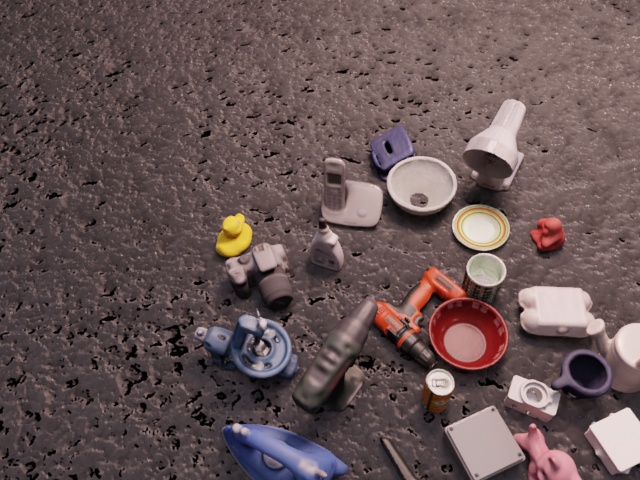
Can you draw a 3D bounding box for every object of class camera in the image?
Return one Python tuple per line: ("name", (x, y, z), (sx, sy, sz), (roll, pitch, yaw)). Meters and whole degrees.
("camera", (-0.125, 0.085, 1.265), (0.143, 0.101, 0.136), (-20, 57, -9))

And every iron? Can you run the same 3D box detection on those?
("iron", (-0.084, 0.387, 1.038), (0.257, 0.141, 0.119), (22, 61, 18))

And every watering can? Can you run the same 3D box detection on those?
("watering can", (0.592, 0.207, 1.075), (0.172, 0.194, 0.101), (4, 57, 7))

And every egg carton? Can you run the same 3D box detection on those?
("egg carton", (0.492, 0.152, 1.193), (0.150, 0.069, 0.107), (1, 57, 5))

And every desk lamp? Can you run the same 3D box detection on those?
("desk lamp", (0.419, -0.213, 1.353), (0.117, 0.214, 0.203), (23, 61, 19))

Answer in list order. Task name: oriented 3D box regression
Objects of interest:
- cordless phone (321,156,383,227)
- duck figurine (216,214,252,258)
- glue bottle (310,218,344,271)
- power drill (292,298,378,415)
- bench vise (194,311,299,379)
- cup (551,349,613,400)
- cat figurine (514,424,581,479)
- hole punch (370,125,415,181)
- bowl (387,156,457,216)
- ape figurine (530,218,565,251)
("cordless phone", (0.073, -0.116, 1.332), (0.147, 0.185, 0.094), (5, 57, 8))
("duck figurine", (-0.208, -0.016, 1.347), (0.077, 0.086, 0.105), (26, 62, 20))
("glue bottle", (0.012, 0.005, 1.264), (0.078, 0.173, 0.037), (19, 60, 16))
("power drill", (0.037, 0.238, 1.087), (0.075, 0.209, 0.230), (29, 63, 22))
("bench vise", (-0.153, 0.206, 1.116), (0.207, 0.220, 0.121), (-4, 56, 2))
("cup", (0.488, 0.274, 1.098), (0.118, 0.095, 0.091), (-19, 57, -8))
("cat figurine", (0.403, 0.388, 1.015), (0.067, 0.118, 0.127), (-19, 57, -8))
("hole punch", (0.181, -0.222, 1.451), (0.101, 0.091, 0.108), (-16, 57, -6))
("bowl", (0.244, -0.118, 1.388), (0.167, 0.075, 0.167), (-2, 56, 3))
("ape figurine", (0.518, -0.019, 1.291), (0.076, 0.092, 0.078), (21, 61, 18))
